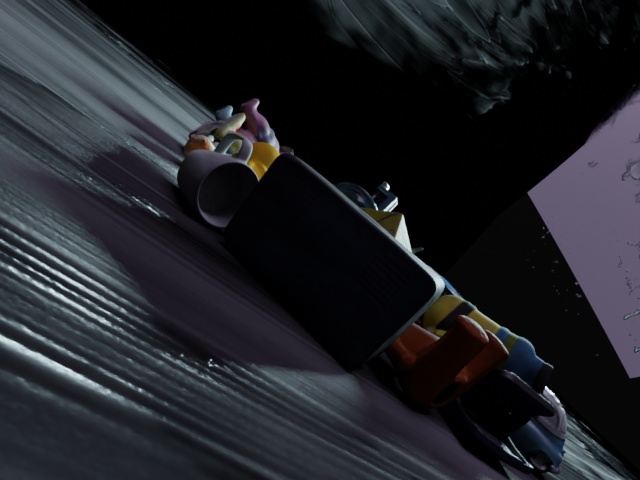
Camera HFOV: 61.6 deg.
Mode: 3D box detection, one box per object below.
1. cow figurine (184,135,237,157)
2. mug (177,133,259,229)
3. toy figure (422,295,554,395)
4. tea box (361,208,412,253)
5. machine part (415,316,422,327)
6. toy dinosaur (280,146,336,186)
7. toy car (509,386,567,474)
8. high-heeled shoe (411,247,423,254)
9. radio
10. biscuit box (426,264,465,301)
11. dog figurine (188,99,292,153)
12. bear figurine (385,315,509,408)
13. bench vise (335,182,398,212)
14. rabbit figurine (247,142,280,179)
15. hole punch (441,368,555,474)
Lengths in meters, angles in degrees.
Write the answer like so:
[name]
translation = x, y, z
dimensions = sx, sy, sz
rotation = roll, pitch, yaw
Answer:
[cow figurine]
translation = -0.150, -0.115, 0.862
dimensions = 0.167, 0.068, 0.098
rotation = 39, 1, -33
[mug]
translation = -0.128, -0.081, 0.655
dimensions = 0.080, 0.109, 0.107
rotation = 17, 10, -41
[toy figure]
translation = 0.223, 0.144, 0.728
dimensions = 0.180, 0.089, 0.082
rotation = 25, -37, 24
[tea box]
translation = 0.089, 0.039, 0.787
dimensions = 0.068, 0.098, 0.169
rotation = 11, -25, 21
[machine part]
translation = 0.191, 0.176, 0.895
dimensions = 0.179, 0.056, 0.179
rotation = 40, 8, -7
[toy dinosaur]
translation = -0.073, -0.139, 1.270
dimensions = 0.471, 0.105, 0.198
rotation = 35, -3, 4
[toy car]
translation = 0.309, 0.261, 0.804
dimensions = 0.162, 0.103, 0.109
rotation = 42, 8, 29
[high-heeled shoe]
translation = 0.127, 0.025, 1.245
dimensions = 0.145, 0.086, 0.249
rotation = -11, 8, -26
[radio]
translation = 0.010, 0.022, 0.596
dimensions = 0.230, 0.131, 0.073
rotation = 43, 7, 20
[biscuit box]
translation = 0.199, 0.104, 0.887
dimensions = 0.059, 0.063, 0.203
rotation = 40, 9, -12
[dog figurine]
translation = -0.123, -0.139, 0.994
dimensions = 0.219, 0.109, 0.191
rotation = 60, 41, -26
[bear figurine]
translation = 0.110, 0.102, 0.661
dimensions = 0.120, 0.132, 0.196
rotation = 33, 16, -48
[bench vise]
translation = 0.098, -0.044, 1.101
dimensions = 0.224, 0.128, 0.240
rotation = 34, 46, 14
[rabbit figurine]
translation = -0.072, -0.062, 0.761
dimensions = 0.162, 0.122, 0.173
rotation = -9, 67, -52
[hole punch]
translation = 0.210, 0.221, 0.674
dimensions = 0.142, 0.092, 0.116
rotation = 35, -22, -20
